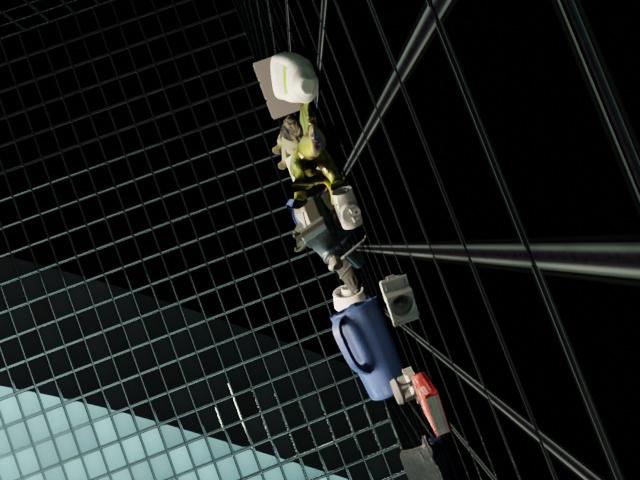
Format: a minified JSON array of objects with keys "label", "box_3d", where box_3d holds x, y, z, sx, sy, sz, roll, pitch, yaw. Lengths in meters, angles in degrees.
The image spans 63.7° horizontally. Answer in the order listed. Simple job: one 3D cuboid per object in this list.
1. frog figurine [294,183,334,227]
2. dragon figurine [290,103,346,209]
[{"label":"frog figurine","box_3d":[0.004,-0.072,1.431,0.156,0.122,0.141,60,-143,-39]},{"label":"dragon figurine","box_3d":[-0.024,-0.211,1.110,0.402,0.122,0.247,95,164,-66]}]
